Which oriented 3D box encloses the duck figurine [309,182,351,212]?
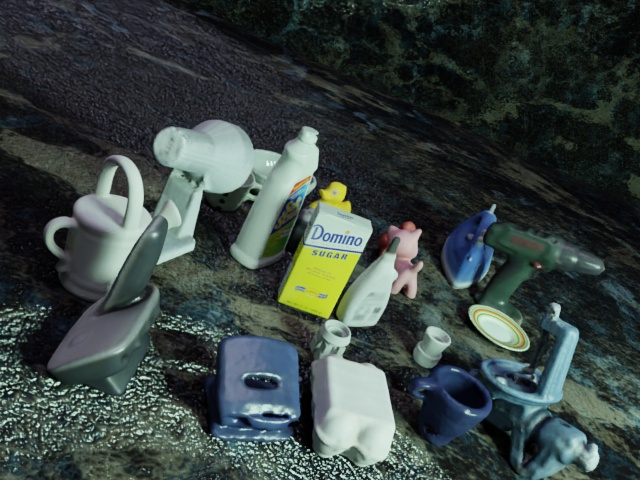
[{"bbox_3d":[0.031,-0.087,1.266,0.105,0.086,0.077,2,34,-39],"label":"duck figurine"}]

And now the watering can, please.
[{"bbox_3d":[-0.271,-0.023,0.764,0.100,0.194,0.173,32,27,14],"label":"watering can"}]

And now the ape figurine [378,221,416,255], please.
[{"bbox_3d":[0.171,0.001,1.219,0.077,0.092,0.076,31,27,13],"label":"ape figurine"}]

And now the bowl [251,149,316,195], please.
[{"bbox_3d":[-0.098,-0.125,1.238,0.167,0.074,0.167,20,27,-10],"label":"bowl"}]

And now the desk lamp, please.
[{"bbox_3d":[-0.214,-0.086,0.907,0.117,0.213,0.204,32,27,14],"label":"desk lamp"}]

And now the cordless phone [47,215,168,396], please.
[{"bbox_3d":[-0.227,0.067,0.646,0.094,0.185,0.147,20,27,-10],"label":"cordless phone"}]

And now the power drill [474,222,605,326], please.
[{"bbox_3d":[0.423,0.071,1.175,0.229,0.208,0.076,31,27,13],"label":"power drill"}]

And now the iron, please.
[{"bbox_3d":[0.358,0.007,1.312,0.118,0.141,0.259,29,26,8],"label":"iron"}]

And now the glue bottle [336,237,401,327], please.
[{"bbox_3d":[0.091,0.067,0.935,0.078,0.173,0.037,6,32,-34],"label":"glue bottle"}]

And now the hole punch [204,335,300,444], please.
[{"bbox_3d":[-0.075,0.177,0.681,0.109,0.091,0.101,11,29,-26],"label":"hole punch"}]

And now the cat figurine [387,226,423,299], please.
[{"bbox_3d":[0.166,0.032,1.128,0.067,0.117,0.127,12,29,-24],"label":"cat figurine"}]

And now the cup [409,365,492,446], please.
[{"bbox_3d":[0.162,0.231,0.782,0.118,0.095,0.091,16,27,-17],"label":"cup"}]

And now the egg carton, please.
[{"bbox_3d":[0.038,0.214,0.734,0.107,0.069,0.150,18,27,-14],"label":"egg carton"}]

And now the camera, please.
[{"bbox_3d":[0.010,0.004,1.063,0.143,0.101,0.137,27,26,4],"label":"camera"}]

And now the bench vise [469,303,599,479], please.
[{"bbox_3d":[0.325,0.213,0.816,0.206,0.219,0.122,39,30,27],"label":"bench vise"}]
